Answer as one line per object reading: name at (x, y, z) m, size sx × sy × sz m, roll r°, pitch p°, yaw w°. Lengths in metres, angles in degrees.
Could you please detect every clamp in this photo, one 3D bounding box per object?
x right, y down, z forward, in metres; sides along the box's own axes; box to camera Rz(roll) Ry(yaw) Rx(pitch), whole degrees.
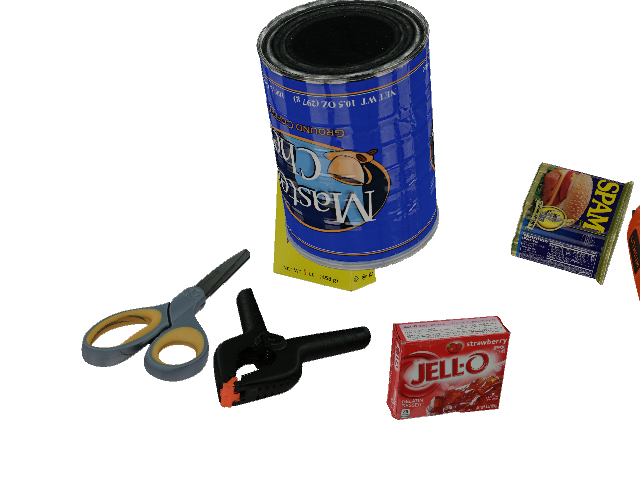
clamp at (-0.043, 0.120, 1.143) m, size 0.165 × 0.036 × 0.209 m, roll 13°, pitch 25°, yaw 12°

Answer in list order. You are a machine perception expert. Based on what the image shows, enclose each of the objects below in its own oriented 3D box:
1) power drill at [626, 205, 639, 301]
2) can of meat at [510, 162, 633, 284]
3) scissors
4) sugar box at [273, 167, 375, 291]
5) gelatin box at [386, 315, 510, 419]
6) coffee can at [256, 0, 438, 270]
power drill at (0.257, -0.043, 0.740) m, size 0.057 × 0.188 × 0.184 m, roll 5°, pitch 38°, yaw 8°
can of meat at (0.224, -0.018, 0.952) m, size 0.084 × 0.057 × 0.102 m, roll 16°, pitch 48°, yaw 17°
scissors at (-0.087, 0.055, 0.800) m, size 0.096 × 0.016 × 0.201 m, roll 24°, pitch 32°, yaw 32°
sugar box at (0.007, -0.050, 0.954) m, size 0.093 × 0.176 × 0.048 m, roll 11°, pitch 18°, yaw 35°
gelatin box at (0.099, 0.099, 0.832) m, size 0.089 × 0.073 × 0.030 m, roll -4°, pitch 29°, yaw -12°
coffee can at (0.020, -0.067, 0.668) m, size 0.103 × 0.140 × 0.103 m, roll -5°, pitch 38°, yaw 4°
